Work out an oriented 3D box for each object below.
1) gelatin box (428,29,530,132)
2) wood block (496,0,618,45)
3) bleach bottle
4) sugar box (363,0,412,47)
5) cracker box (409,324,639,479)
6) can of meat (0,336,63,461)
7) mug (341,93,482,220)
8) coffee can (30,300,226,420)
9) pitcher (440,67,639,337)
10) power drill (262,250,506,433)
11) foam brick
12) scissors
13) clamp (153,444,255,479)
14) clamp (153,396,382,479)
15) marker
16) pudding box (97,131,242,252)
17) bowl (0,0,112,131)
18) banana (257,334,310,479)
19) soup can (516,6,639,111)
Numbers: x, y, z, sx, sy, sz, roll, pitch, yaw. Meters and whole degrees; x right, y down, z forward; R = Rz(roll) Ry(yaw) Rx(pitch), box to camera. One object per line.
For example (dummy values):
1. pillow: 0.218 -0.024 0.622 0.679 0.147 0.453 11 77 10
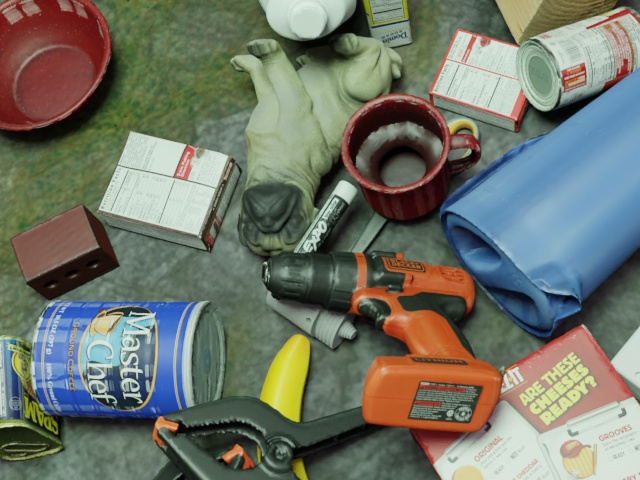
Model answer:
1. gelatin box: 0.155 -0.149 0.993 0.089 0.030 0.073 20 75 17
2. wood block: 0.197 -0.295 0.995 0.090 0.091 0.206 -11 65 -20
3. bleach bottle: -0.020 -0.233 0.965 0.102 0.068 0.251 -10 29 5
4. sugar box: 0.053 -0.260 0.977 0.048 0.176 0.093 -11 68 8
5. cracker box: 0.195 0.200 0.827 0.164 0.072 0.214 -30 65 -3
6. can of meat: -0.267 0.137 0.927 0.057 0.102 0.084 -14 65 6
7. mug: 0.082 -0.070 0.929 0.117 0.081 0.093 -10 67 8
8. coffee can: -0.162 0.103 0.918 0.140 0.102 0.103 0 69 11
9. pitcher: 0.224 -0.047 0.896 0.242 0.145 0.149 -39 79 -9
10. power drill: 0.053 0.069 0.840 0.184 0.057 0.188 5 29 -13
11. foam brick: -0.238 0.012 0.995 0.078 0.053 0.051 -26 67 1
12. scissors: 0.058 -0.053 0.982 0.201 0.016 0.096 -40 65 -6
13. clamp: -0.137 0.226 0.896 0.171 0.039 0.120 -40 52 -16
14. clamp: -0.031 0.185 0.845 0.210 0.036 0.164 10 53 -8
15. marker: -0.006 0.001 0.925 0.020 0.020 0.121 28 73 20
16. pudding box: -0.142 -0.047 1.008 0.114 0.039 0.090 14 73 18
17. bowl: -0.278 -0.171 1.073 0.162 0.055 0.162 -4 68 10
18. banana: -0.019 0.178 0.899 0.069 0.037 0.198 -10 68 -16
19. soup can: 0.234 -0.160 0.945 0.102 0.068 0.068 -21 65 -17
